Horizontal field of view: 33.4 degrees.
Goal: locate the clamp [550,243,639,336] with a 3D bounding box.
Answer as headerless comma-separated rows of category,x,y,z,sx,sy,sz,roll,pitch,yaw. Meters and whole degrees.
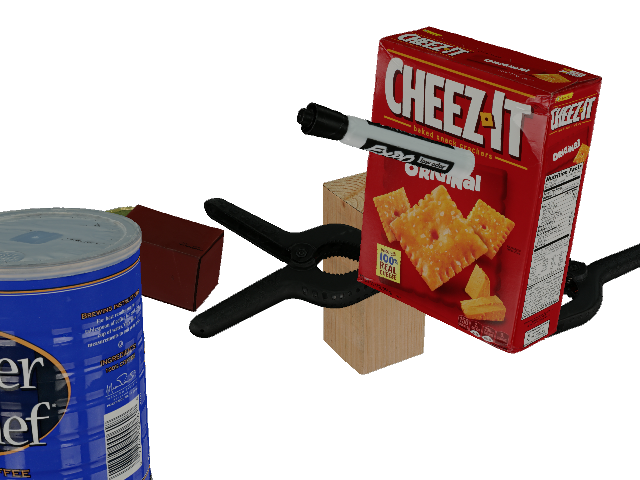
clamp,0.252,0.030,1.101,0.120,0.039,0.171,27,50,31

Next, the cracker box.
cracker box,0.114,-0.040,0.830,0.164,0.214,0.071,26,34,38

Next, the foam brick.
foam brick,-0.123,0.014,0.850,0.078,0.051,0.053,17,30,11

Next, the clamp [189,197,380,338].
clamp,-0.024,0.031,1.016,0.210,0.164,0.036,5,-39,6

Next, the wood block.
wood block,0.061,0.034,1.209,0.090,0.206,0.090,-16,32,-26

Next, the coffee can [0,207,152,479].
coffee can,-0.139,0.063,0.542,0.103,0.140,0.103,0,17,0

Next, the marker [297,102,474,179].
marker,0.040,-0.059,0.638,0.120,0.020,0.020,14,-7,-29

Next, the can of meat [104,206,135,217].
can of meat,-0.227,0.017,1.148,0.058,0.084,0.101,18,25,41
